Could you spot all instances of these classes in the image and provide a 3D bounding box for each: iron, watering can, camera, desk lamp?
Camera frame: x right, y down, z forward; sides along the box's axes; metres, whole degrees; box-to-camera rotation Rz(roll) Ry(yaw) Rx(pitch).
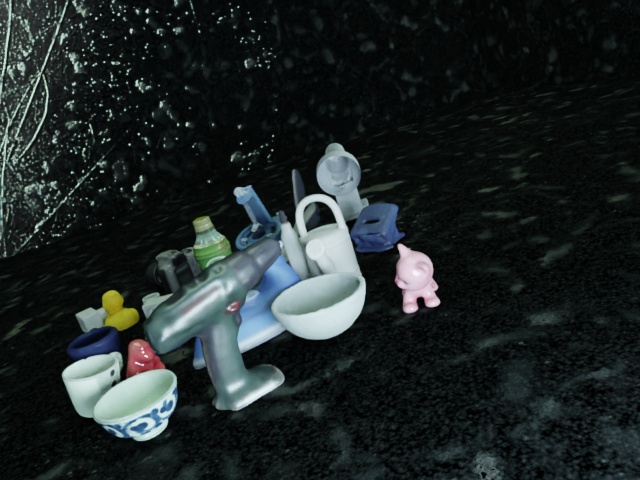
[{"bbox_3d":[-0.138,0.110,1.037,0.259,0.141,0.118,-28,19,-34],"label":"iron"},{"bbox_3d":[0.013,0.004,1.143,0.101,0.194,0.172,-19,16,-6],"label":"watering can"},{"bbox_3d":[-0.384,0.072,1.499,0.136,0.101,0.143,-5,20,37],"label":"camera"},{"bbox_3d":[0.063,-0.162,1.616,0.118,0.214,0.203,-15,16,6],"label":"desk lamp"}]

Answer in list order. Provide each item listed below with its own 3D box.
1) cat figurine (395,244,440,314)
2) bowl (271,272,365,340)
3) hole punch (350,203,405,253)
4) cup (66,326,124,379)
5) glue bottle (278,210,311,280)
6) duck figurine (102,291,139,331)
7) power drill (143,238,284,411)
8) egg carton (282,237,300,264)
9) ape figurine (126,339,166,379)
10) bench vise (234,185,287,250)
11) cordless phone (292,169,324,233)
[{"bbox_3d":[0.158,0.054,0.962,0.067,0.118,0.128,-15,16,9],"label":"cat figurine"},{"bbox_3d":[0.006,0.121,0.972,0.167,0.075,0.167,-16,16,5],"label":"bowl"},{"bbox_3d":[0.130,-0.029,1.321,0.108,0.091,0.101,-4,21,40],"label":"hole punch"},{"bbox_3d":[-0.398,0.214,1.042,0.092,0.095,0.117,-22,17,-17],"label":"cup"},{"bbox_3d":[-0.057,0.018,1.205,0.037,0.173,0.078,-20,16,-9],"label":"glue bottle"},{"bbox_3d":[-0.468,0.158,1.319,0.078,0.086,0.104,-30,20,-38],"label":"duck figurine"},{"bbox_3d":[-0.129,0.129,0.838,0.230,0.209,0.075,-26,18,-28],"label":"power drill"},{"bbox_3d":[-0.014,0.026,1.325,0.151,0.069,0.107,-26,18,-29],"label":"egg carton"},{"bbox_3d":[-0.291,0.209,0.953,0.076,0.092,0.078,-12,17,17],"label":"ape figurine"},{"bbox_3d":[-0.152,-0.039,1.413,0.121,0.220,0.207,-15,16,7],"label":"bench vise"},{"bbox_3d":[-0.051,-0.096,1.562,0.094,0.185,0.147,-18,16,-3],"label":"cordless phone"}]
